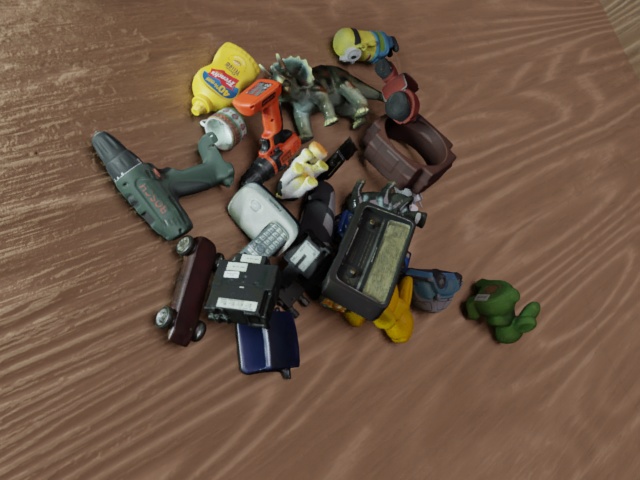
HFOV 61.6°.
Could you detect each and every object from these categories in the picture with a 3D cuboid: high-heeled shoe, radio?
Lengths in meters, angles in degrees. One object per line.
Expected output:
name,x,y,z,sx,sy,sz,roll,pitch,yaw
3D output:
high-heeled shoe,-0.002,-0.004,1.163,0.145,0.086,0.248,-19,111,-74
radio,0.099,0.036,1.087,0.131,0.073,0.229,25,54,0

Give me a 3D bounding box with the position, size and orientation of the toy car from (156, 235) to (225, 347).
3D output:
toy car,-0.233,0.088,0.960,0.089,0.053,0.202,35,56,-45

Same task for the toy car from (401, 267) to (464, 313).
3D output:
toy car,0.263,0.120,1.271,0.161,0.109,0.102,6,93,-45

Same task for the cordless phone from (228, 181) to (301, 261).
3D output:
cordless phone,-0.143,-0.008,1.046,0.184,0.089,0.146,-44,90,-11

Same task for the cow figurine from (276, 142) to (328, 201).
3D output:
cow figurine,-0.037,-0.145,1.163,0.068,0.098,0.167,42,36,-11

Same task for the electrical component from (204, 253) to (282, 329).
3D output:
electrical component,-0.131,0.086,0.960,0.115,0.058,0.134,8,54,9

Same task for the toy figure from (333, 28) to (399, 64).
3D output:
toy figure,0.116,-0.502,1.392,0.180,0.082,0.089,-17,65,-30

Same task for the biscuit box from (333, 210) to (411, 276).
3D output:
biscuit box,0.113,0.013,1.220,0.202,0.059,0.063,32,59,-21

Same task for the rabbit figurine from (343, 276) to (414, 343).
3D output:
rabbit figurine,0.147,0.152,1.182,0.173,0.122,0.162,49,43,-28

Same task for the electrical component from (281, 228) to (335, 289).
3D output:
electrical component,-0.034,0.043,1.074,0.075,0.119,0.048,38,12,9

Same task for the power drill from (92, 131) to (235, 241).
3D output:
power drill,-0.273,-0.129,0.993,0.207,0.086,0.232,-35,96,-41

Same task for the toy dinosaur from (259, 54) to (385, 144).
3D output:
toy dinosaur,0.014,-0.346,1.250,0.405,0.131,0.192,-24,89,-45

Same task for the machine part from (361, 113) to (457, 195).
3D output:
machine part,0.217,-0.219,1.323,0.201,0.087,0.201,45,49,11

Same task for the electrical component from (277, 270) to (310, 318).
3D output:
electrical component,-0.064,0.109,1.088,0.094,0.021,0.063,51,54,-9

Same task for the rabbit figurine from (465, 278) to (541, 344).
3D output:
rabbit figurine,0.478,0.188,1.370,0.170,0.159,0.121,60,41,-21

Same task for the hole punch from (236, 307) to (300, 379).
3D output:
hole punch,-0.085,0.190,1.007,0.116,0.092,0.142,2,69,-38

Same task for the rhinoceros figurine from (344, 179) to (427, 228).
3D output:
rhinoceros figurine,0.151,-0.073,1.230,0.190,0.073,0.112,11,65,-3

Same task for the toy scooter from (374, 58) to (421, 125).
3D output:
toy scooter,0.203,-0.351,1.311,0.135,0.075,0.184,12,55,-50

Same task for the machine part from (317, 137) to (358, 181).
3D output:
machine part,0.041,-0.185,1.236,0.039,0.084,0.139,39,45,2
